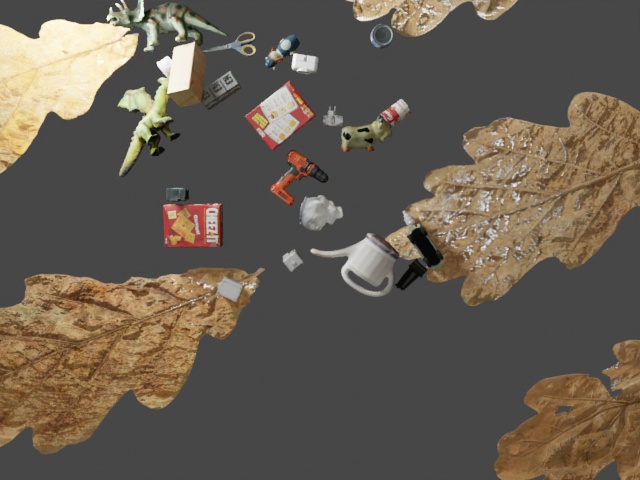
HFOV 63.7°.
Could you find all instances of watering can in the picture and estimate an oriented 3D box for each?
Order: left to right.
[{"bbox_3d":[0.157,0.070,1.987,0.347,0.104,0.224,35,91,-6],"label":"watering can"}]

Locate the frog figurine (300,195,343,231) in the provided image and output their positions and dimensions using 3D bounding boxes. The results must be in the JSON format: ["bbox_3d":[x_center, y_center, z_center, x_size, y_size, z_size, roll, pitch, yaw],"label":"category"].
[{"bbox_3d":[0.006,-0.099,1.962,0.159,0.121,0.139,11,75,7],"label":"frog figurine"}]

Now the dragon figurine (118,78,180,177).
[{"bbox_3d":[-0.662,-0.446,1.920,0.408,0.122,0.245,-37,78,11],"label":"dragon figurine"}]
